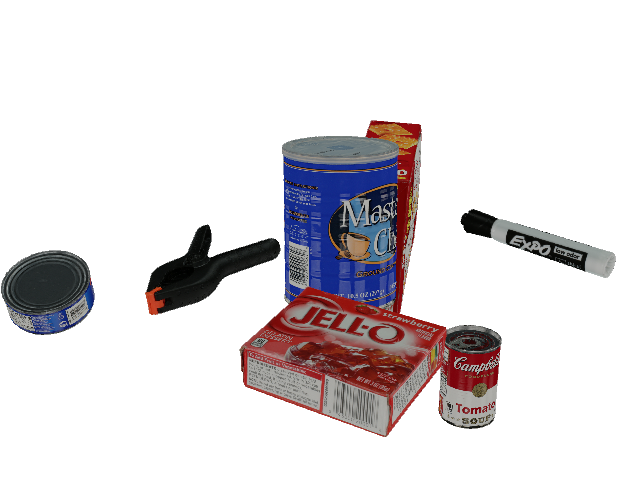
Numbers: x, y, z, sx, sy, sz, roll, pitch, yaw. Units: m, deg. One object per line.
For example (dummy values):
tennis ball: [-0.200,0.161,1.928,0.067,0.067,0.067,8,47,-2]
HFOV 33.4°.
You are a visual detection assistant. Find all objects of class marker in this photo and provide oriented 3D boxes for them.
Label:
marker: [0.157,0.000,0.787,0.121,0.020,0.020,20,12,34]

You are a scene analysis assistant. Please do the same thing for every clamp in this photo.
clamp: [-0.127,0.032,1.212,0.120,0.039,0.171,0,31,30]

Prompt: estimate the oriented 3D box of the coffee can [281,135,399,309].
coffee can: [0.018,-0.016,0.949,0.103,0.140,0.103,0,15,0]

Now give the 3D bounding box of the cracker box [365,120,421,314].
cracker box: [0.071,-0.030,1.225,0.072,0.164,0.213,6,23,7]

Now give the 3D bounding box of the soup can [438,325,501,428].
soup can: [0.173,0.159,1.245,0.068,0.102,0.068,0,21,0]

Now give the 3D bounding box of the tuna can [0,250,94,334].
tuna can: [-0.265,0.051,1.042,0.086,0.034,0.086,-2,43,1]

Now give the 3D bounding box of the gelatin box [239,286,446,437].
gelatin box: [0.013,0.062,0.574,0.089,0.030,0.073,16,31,24]
